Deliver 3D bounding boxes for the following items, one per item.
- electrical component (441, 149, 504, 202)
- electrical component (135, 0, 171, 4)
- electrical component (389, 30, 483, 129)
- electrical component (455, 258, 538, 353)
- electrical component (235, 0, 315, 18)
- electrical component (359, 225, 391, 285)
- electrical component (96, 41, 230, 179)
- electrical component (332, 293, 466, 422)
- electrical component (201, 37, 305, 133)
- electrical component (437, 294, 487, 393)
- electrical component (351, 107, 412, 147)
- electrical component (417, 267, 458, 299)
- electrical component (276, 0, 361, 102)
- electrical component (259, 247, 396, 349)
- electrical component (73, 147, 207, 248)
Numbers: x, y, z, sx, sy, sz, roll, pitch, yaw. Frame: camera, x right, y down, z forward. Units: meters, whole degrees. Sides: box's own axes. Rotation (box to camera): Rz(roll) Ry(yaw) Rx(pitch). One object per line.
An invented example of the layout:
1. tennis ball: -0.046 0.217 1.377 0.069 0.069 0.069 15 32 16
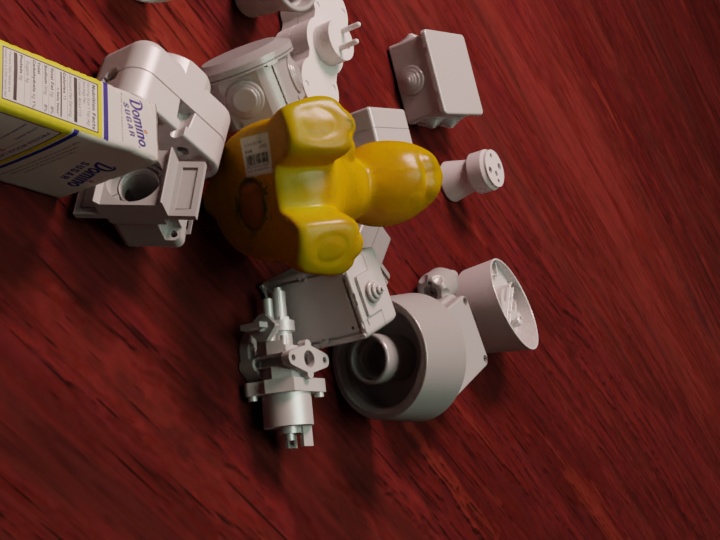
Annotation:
1. electrical component: 0.118 -0.100 1.132 0.045 0.055 0.045 28 55 -49
2. electrical component: -0.152 -0.230 0.785 0.045 0.045 0.055 16 64 -53
3. electrical component: 0.078 -0.197 1.117 0.100 0.048 0.099 -12 88 -57
4. electrical component: 0.142 0.038 1.104 0.099 0.064 0.099 28 55 -49
5. electrical component: -0.073 -0.230 0.886 0.044 0.065 0.044 -1 91 -44
6. electrical component: 0.000 0.000 0.920 0.076 0.047 0.065 53 38 -30
7. electrical component: -0.138 -0.111 0.749 0.095 0.054 0.059 42 45 -41
8. electrical component: 0.026 0.072 0.879 0.060 0.108 0.108 3 75 -50
9. electrical component: -0.083 -0.143 0.823 0.080 0.080 0.051 -49 123 -53
10. electrical component: 0.062 0.076 0.973 0.113 0.057 0.078 -34 106 -56
11. electrical component: 0.015 -0.105 0.984 0.066 0.047 0.076 -10 85 -58
12. electrical component: 0.080 0.014 1.048 0.061 0.035 0.035 -33 105 -59
13. electrical component: -0.031 -0.193 0.927 0.052 0.074 0.138 38 48 -44
14. electrical component: -0.017 0.022 0.839 0.061 0.096 0.061 -29 102 -58
15. electrical component: -0.140 -0.046 0.704 0.063 0.081 0.042 77 17 -62
